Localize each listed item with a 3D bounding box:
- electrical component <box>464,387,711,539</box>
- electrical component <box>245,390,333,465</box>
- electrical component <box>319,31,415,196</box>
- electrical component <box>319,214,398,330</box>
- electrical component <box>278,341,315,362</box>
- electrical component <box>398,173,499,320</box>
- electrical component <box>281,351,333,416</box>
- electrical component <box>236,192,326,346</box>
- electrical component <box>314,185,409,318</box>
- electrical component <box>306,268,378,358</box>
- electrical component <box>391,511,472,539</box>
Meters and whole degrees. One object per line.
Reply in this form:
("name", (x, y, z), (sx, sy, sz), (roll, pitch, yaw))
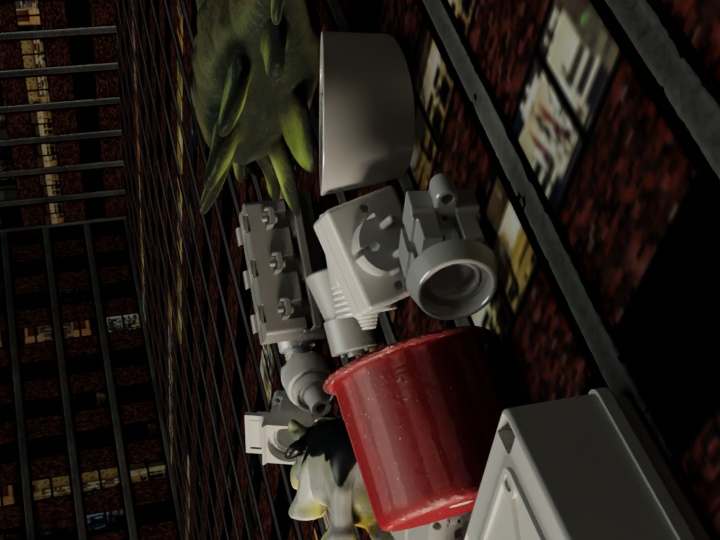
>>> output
("electrical component", (0.091, 0.123, 0.433), (0.108, 0.056, 0.108), (98, 159, -43))
("electrical component", (-0.061, 0.141, 0.969), (0.063, 0.081, 0.042), (-79, -8, -61))
("electrical component", (-0.005, -0.097, 0.661), (0.099, 0.064, 0.099), (172, 90, -75))
("electrical component", (0.000, 0.000, 0.728), (0.043, 0.043, 0.081), (153, 109, -74))
("electrical component", (-0.057, 0.071, 0.987), (0.035, 0.035, 0.061), (125, 133, -68))
("electrical component", (0.045, -0.007, 0.561), (0.055, 0.048, 0.066), (-103, 14, -48))
("electrical component", (-0.042, 0.101, 0.928), (0.062, 0.043, 0.043), (-122, 29, -55))
("electrical component", (-0.067, 0.000, 0.931), (0.078, 0.063, 0.121), (129, 132, -69))
("electrical component", (0.013, -0.014, 0.642), (0.065, 0.047, 0.077), (66, 163, 4))
("electrical component", (-0.011, 0.031, 0.790), (0.044, 0.044, 0.065), (139, 117, -72))
("electrical component", (0.047, 0.146, 0.631), (0.064, 0.042, 0.081), (-134, 39, -63))
